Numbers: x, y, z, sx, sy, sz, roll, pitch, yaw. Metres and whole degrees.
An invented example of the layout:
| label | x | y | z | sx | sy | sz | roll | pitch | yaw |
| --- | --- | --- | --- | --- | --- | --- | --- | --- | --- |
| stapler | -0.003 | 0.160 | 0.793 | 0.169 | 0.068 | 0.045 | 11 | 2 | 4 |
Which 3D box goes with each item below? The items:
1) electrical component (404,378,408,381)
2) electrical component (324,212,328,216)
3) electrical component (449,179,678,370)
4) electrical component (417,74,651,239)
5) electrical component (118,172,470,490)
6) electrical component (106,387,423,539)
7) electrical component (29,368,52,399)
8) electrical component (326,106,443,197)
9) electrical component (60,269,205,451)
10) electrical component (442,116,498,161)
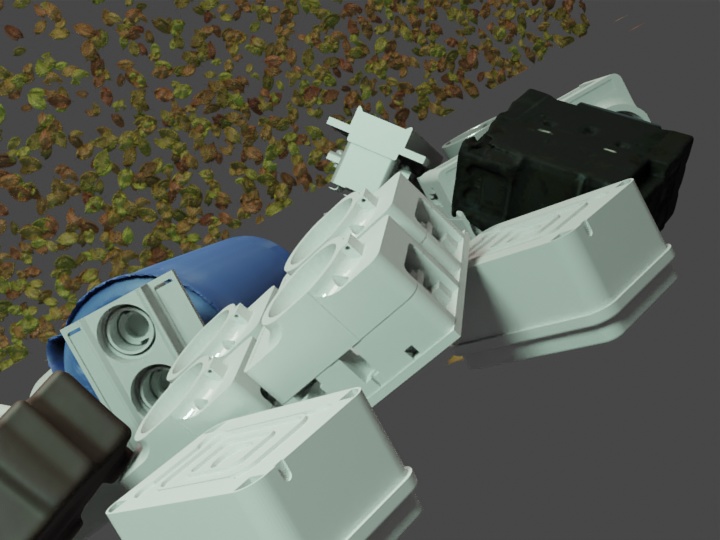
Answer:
| label | x | y | z | sx | sy | sz | roll | pitch | yaw |
| --- | --- | --- | --- | --- | --- | --- | --- | --- | --- |
| electrical component | 0.008 | 0.033 | 0.645 | 0.042 | 0.081 | 0.063 | -27 | 37 | 17 |
| electrical component | 0.000 | 0.000 | 0.789 | 0.062 | 0.096 | 0.061 | -31 | 9 | -14 |
| electrical component | 0.098 | 0.005 | 0.564 | 0.078 | 0.057 | 0.113 | -35 | 10 | -39 |
| electrical component | 0.131 | -0.063 | 0.758 | 0.150 | 0.089 | 0.062 | -30 | 8 | -9 |
| electrical component | -0.035 | 0.041 | 0.542 | 0.186 | 0.060 | 0.105 | -41 | 14 | 24 |
| electrical component | -0.040 | 0.099 | 0.444 | 0.113 | 0.057 | 0.078 | -21 | 11 | 45 |
| electrical component | -0.195 | 0.106 | 0.808 | 0.064 | 0.099 | 0.099 | -31 | 6 | 30 |
| electrical component | 0.021 | -0.077 | 0.831 | 0.063 | 0.079 | 0.121 | -66 | -15 | 2 |
| electrical component | -0.117 | 0.069 | 0.666 | 0.079 | 0.121 | 0.063 | -28 | 5 | 6 |
| electrical component | 0.097 | -0.085 | 0.812 | 0.055 | 0.047 | 0.055 | -28 | 8 | 4 |
